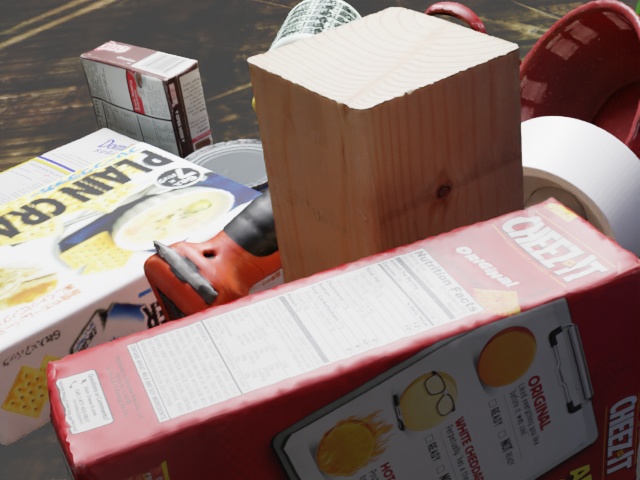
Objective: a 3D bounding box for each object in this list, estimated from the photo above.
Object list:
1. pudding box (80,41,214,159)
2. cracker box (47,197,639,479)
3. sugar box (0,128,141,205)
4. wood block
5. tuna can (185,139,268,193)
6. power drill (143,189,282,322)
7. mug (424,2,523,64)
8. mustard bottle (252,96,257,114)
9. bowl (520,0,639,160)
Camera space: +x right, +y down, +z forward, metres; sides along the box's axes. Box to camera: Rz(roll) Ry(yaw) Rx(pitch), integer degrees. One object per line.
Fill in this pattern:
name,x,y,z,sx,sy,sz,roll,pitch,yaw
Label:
pudding box,-0.141,-0.108,0.873,0.114,0.090,0.039,21,43,40
cracker box,0.017,0.092,0.420,0.213,0.164,0.072,-18,34,-15
sugar box,-0.204,-0.025,0.794,0.175,0.048,0.093,-27,35,-35
wood block,0.039,0.006,0.519,0.090,0.206,0.090,-24,34,-27
tuna can,-0.063,-0.042,0.796,0.086,0.034,0.086,-6,31,4
power drill,-0.004,0.001,0.615,0.187,0.184,0.057,-42,60,-17
mug,0.104,-0.126,0.820,0.082,0.117,0.093,22,41,33
mustard bottle,0.028,-0.088,0.789,0.192,0.096,0.058,16,39,35
bowl,0.181,-0.074,0.710,0.055,0.162,0.162,17,22,-23
